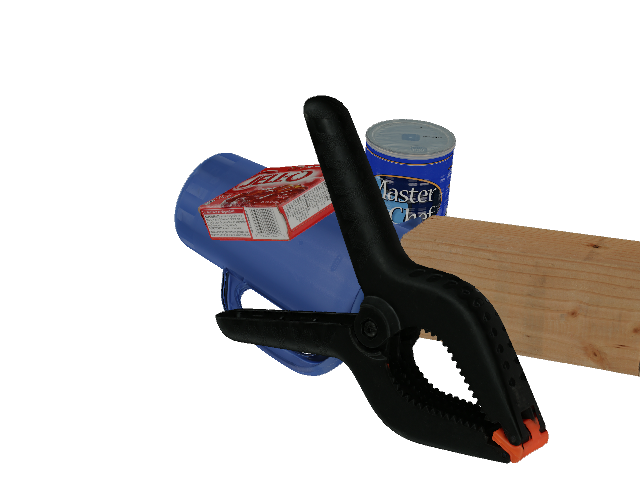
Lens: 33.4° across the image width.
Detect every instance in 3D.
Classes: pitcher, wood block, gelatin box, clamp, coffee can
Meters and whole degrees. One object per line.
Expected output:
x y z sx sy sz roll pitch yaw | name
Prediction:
-0.030 0.014 1.043 0.243 0.145 0.149 28 29 29 | pitcher
0.178 0.041 0.909 0.206 0.090 0.090 8 18 24 | wood block
-0.031 -0.028 0.757 0.089 0.030 0.073 1 27 46 | gelatin box
0.036 0.032 0.562 0.210 0.165 0.036 35 31 30 | clamp
0.100 -0.058 1.244 0.103 0.140 0.103 2 28 -1 | coffee can
